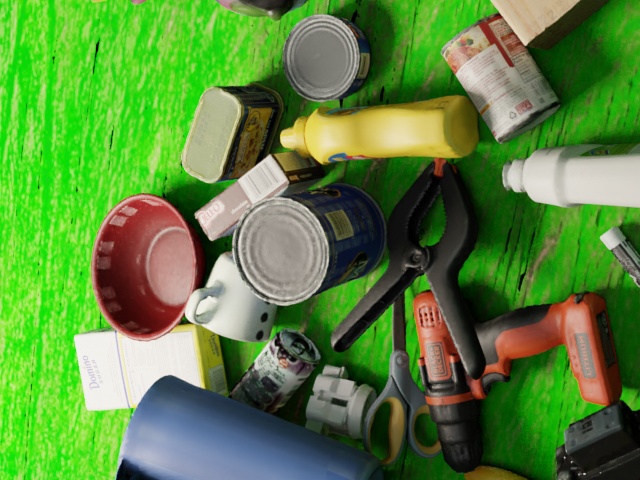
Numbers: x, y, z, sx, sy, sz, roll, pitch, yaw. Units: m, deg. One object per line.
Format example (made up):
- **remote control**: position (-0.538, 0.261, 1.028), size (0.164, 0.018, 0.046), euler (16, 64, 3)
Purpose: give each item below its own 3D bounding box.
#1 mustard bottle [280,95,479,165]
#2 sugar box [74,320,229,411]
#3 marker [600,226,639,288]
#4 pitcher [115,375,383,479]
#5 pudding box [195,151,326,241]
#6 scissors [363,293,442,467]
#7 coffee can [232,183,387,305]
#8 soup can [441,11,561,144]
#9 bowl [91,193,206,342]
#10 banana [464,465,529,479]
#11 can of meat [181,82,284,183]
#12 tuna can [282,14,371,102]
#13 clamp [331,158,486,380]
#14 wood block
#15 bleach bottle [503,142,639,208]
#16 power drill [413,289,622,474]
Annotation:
- **mustard bottle**: position (0.049, -0.104, 1.027), size (0.192, 0.096, 0.058), euler (-1, 98, 27)
- **sugar box**: position (-0.193, 0.142, 1.215), size (0.176, 0.048, 0.093), euler (-7, 94, 31)
- **marker**: position (0.298, 0.040, 0.968), size (0.020, 0.020, 0.121), euler (-40, 80, 25)
- **pitcher**: position (-0.071, 0.233, 1.039), size (0.243, 0.145, 0.149), euler (15, 68, 18)
- **pudding box**: position (-0.061, -0.047, 1.095), size (0.114, 0.089, 0.039), euler (-33, 84, 26)
- **scissors**: position (0.097, 0.133, 1.077), size (0.096, 0.016, 0.202), euler (17, 82, -13)
- **coffee can**: position (-0.007, 0.001, 1.046), size (0.103, 0.140, 0.103), euler (4, 100, 26)
- **soup can**: position (0.166, -0.148, 0.978), size (0.069, 0.068, 0.102), euler (-34, 82, 26)
- **bowl**: position (-0.178, 0.030, 1.173), size (0.162, 0.055, 0.162), euler (-1, 89, 36)
- **banana**: position (0.224, 0.285, 1.032), size (0.070, 0.037, 0.198), euler (-45, 77, 24)
- **can of meat**: position (-0.091, -0.110, 1.103), size (0.057, 0.083, 0.102), euler (27, 109, 21)
- **tuna can**: position (0.007, -0.182, 1.071), size (0.086, 0.033, 0.086), euler (4, 100, 26)
- **clamp**: position (0.091, 0.025, 1.024), size (0.165, 0.036, 0.210), euler (-1, 76, 33)
- **wood block**: position (0.166, -0.278, 0.946), size (0.090, 0.090, 0.206), euler (-39, 79, 25)
- **bleach bottle**: position (0.284, -0.058, 0.927), size (0.251, 0.102, 0.068), euler (2, 102, 33)
- **power drill**: position (0.185, 0.128, 1.016), size (0.188, 0.057, 0.184), euler (-10, 93, 27)
